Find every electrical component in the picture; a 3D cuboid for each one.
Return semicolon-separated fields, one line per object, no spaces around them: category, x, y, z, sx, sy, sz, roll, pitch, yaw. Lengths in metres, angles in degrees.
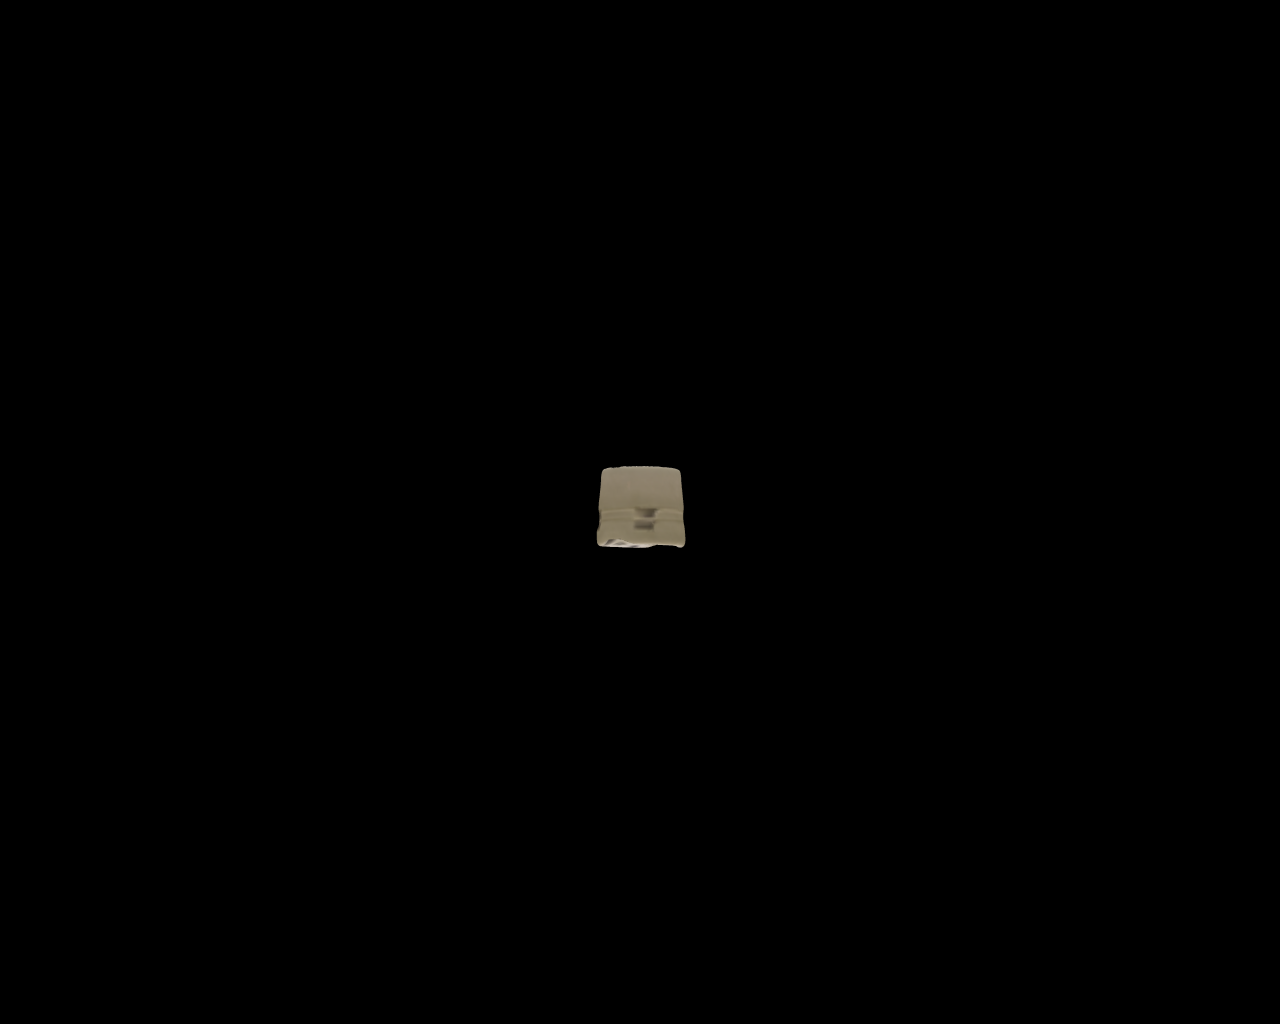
electrical component;0.001;-0.003;0.650;0.055;0.047;0.055;0;-4;0
